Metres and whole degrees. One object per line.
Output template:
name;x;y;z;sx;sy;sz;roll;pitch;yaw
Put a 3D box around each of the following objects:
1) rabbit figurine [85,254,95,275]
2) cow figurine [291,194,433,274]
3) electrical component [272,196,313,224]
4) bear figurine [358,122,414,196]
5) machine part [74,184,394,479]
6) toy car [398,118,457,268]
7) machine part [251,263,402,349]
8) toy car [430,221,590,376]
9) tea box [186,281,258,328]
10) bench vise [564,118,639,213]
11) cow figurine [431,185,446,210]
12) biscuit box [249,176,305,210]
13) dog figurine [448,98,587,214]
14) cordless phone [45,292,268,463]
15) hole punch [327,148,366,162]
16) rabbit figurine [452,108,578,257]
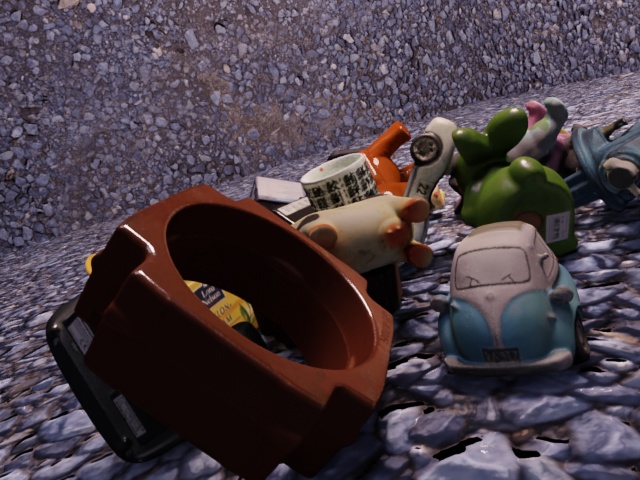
rabbit figurine;-0.372;0.045;1.010;0.162;0.121;0.173;-12;33;31
cow figurine;0.002;0.003;0.547;0.195;0.085;0.127;-16;14;-12
electrical component;-0.002;-0.002;0.760;0.134;0.058;0.115;36;40;24
bear figurine;0.114;-0.081;0.813;0.132;0.120;0.196;-32;26;7
machine part;-0.052;0.057;0.396;0.087;0.201;0.201;-55;0;19
toy car;0.127;-0.056;0.686;0.056;0.201;0.073;19;7;13
machine part;0.010;0.059;0.614;0.179;0.056;0.179;-14;13;3
toy car;0.155;0.036;0.437;0.109;0.102;0.161;-7;18;30
tea box;-0.137;0.086;0.587;0.068;0.098;0.169;-10;16;28
bench vise;0.331;-0.071;0.658;0.240;0.128;0.224;-32;10;41
cow figurine;0.171;-0.081;0.965;0.098;0.068;0.167;-19;9;11
biscuit box;-0.014;-0.052;0.883;0.203;0.062;0.059;7;44;-19
dog figurine;0.312;-0.104;0.847;0.219;0.191;0.108;-49;12;10
cordless phone;-0.123;0.087;0.474;0.089;0.146;0.184;-37;-6;30
hole punch;0.068;-0.097;0.985;0.142;0.092;0.115;-13;-31;-24
rabbit figurine;0.199;-0.066;0.626;0.121;0.158;0.170;-23;33;3
